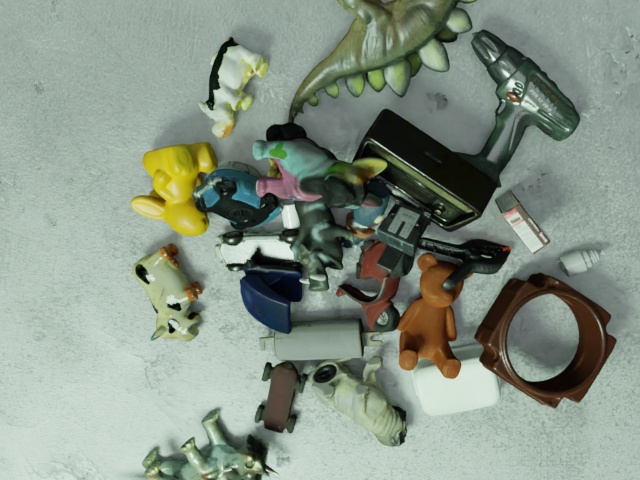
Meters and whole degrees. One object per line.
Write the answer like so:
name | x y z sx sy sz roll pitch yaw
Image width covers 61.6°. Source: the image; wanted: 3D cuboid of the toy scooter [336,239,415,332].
toy scooter | 0.097 0.073 1.008 0.135 0.075 0.183 13 92 33

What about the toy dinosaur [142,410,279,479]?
toy dinosaur | -0.261 0.509 1.151 0.405 0.131 0.192 -35 96 21

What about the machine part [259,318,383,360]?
machine part | -0.001 0.194 1.051 0.243 0.079 0.079 -4 103 10

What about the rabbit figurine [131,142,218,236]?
rabbit figurine | -0.269 -0.086 1.000 0.162 0.122 0.173 -13 102 16

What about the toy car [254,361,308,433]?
toy car | -0.080 0.320 1.093 0.089 0.053 0.202 13 127 3

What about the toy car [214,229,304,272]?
toy car | -0.105 0.018 1.035 0.202 0.056 0.073 -2 110 10

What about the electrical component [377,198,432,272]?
electrical component | 0.137 -0.007 0.940 0.075 0.047 0.119 29 72 21

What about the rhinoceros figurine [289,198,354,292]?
rhinoceros figurine | -0.002 -0.003 0.968 0.112 0.073 0.190 -5 85 -27

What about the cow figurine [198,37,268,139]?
cow figurine | -0.170 -0.272 0.966 0.098 0.068 0.167 31 103 6

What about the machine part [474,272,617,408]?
machine part | 0.399 0.176 0.955 0.201 0.087 0.201 33 87 0

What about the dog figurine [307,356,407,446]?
dog figurine | 0.074 0.331 1.072 0.173 0.121 0.190 5 127 41

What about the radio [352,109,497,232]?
radio | 0.170 -0.112 0.918 0.229 0.131 0.073 35 71 -1

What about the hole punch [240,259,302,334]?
hole punch | -0.095 0.111 1.015 0.116 0.092 0.142 6 142 4

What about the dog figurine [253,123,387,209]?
dog figurine | 0.006 -0.120 0.911 0.219 0.191 0.108 11 122 10

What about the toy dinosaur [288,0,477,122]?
toy dinosaur | 0.105 -0.333 0.872 0.472 0.105 0.198 -24 120 26

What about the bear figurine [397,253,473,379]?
bear figurine | 0.215 0.133 0.981 0.120 0.132 0.195 15 111 -6

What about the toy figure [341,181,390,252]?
toy figure | 0.080 -0.039 0.977 0.058 0.064 0.154 4 141 -19

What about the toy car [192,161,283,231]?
toy car | -0.152 -0.090 0.986 0.161 0.103 0.109 23 139 -38

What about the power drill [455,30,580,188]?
power drill | 0.301 -0.209 0.914 0.232 0.086 0.207 33 98 -3

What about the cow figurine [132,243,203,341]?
cow figurine | -0.304 0.118 1.073 0.127 0.085 0.194 -27 100 8
